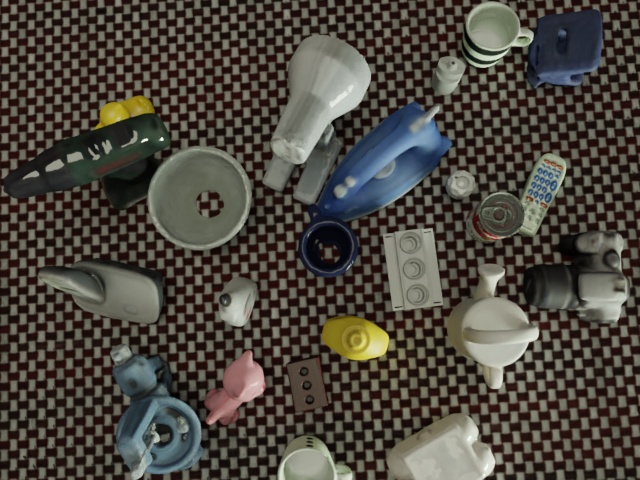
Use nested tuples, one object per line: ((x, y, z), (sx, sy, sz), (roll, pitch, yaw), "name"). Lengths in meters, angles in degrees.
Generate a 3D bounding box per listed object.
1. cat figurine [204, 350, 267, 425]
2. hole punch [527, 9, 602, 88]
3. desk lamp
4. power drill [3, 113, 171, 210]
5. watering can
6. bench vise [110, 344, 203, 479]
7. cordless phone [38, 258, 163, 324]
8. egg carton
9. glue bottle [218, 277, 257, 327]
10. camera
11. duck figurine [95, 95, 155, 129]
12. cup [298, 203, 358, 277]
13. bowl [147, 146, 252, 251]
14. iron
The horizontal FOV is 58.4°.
((-0.129, 0.230, 0.874), (0.067, 0.118, 0.128), (41, 87, 6), "cat figurine")
((0.394, -0.311, 0.930), (0.101, 0.091, 0.109), (4, 84, 3), "hole punch")
((-0.012, -0.174, 0.866), (0.118, 0.213, 0.203), (23, 85, 5), "desk lamp")
((-0.325, -0.108, 0.872), (0.229, 0.208, 0.075), (-28, 83, -1), "power drill")
((0.249, 0.126, 0.835), (0.101, 0.194, 0.173), (-24, 83, -1), "watering can")
((-0.263, 0.258, 0.824), (0.207, 0.220, 0.121), (43, 87, 6), "bench vise")
((-0.325, 0.075, 0.863), (0.147, 0.185, 0.094), (8, 84, 3), "cordless phone")
((0.183, 0.338, 0.877), (0.150, 0.069, 0.107), (-31, 84, -2), "egg carton")
((-0.129, 0.093, 0.861), (0.037, 0.173, 0.078), (11, 84, 4), "glue bottle")
((0.393, 0.056, 0.885), (0.136, 0.101, 0.143), (1, 84, 2), "camera")
((-0.326, -0.201, 0.944), (0.077, 0.086, 0.104), (44, 87, 6), "duck figurine")
((0.008, 0.003, 0.906), (0.091, 0.095, 0.118), (-23, 83, -1), "cup")
((-0.187, -0.063, 0.930), (0.167, 0.075, 0.167), (0, 84, 2), "bowl")
((0.087, -0.114, 0.893), (0.258, 0.141, 0.118), (-40, 84, -3), "iron")
